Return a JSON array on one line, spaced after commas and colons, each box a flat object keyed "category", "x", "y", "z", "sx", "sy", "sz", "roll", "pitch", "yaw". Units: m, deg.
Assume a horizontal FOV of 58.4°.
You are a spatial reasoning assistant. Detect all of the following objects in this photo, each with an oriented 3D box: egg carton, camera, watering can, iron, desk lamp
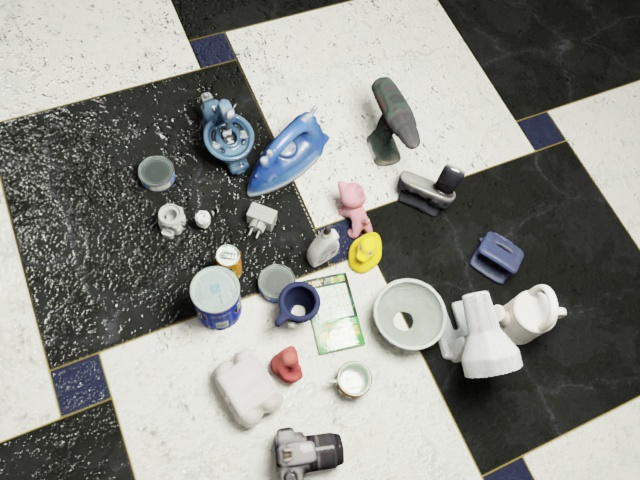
[{"category": "egg carton", "x": -0.153, "y": 0.311, "z": 1.205, "sx": 0.107, "sy": 0.069, "sz": 0.150, "roll": -32, "pitch": 73, "yaw": -18}, {"category": "camera", "x": -0.020, "y": 0.444, "z": 1.144, "sx": 0.137, "sy": 0.101, "sz": 0.143, "roll": -5, "pitch": 67, "yaw": -8}, {"category": "watering can", "x": 0.464, "y": 0.165, "z": 1.269, "sx": 0.173, "sy": 0.194, "sz": 0.101, "roll": -23, "pitch": 71, "yaw": -15}, {"category": "iron", "x": -0.088, "y": -0.221, "z": 1.405, "sx": 0.118, "sy": 0.141, "sz": 0.259, "roll": 39, "pitch": 68, "yaw": 11}, {"category": "desk lamp", "x": 0.327, "y": 0.205, "z": 1.225, "sx": 0.118, "sy": 0.213, "sz": 0.203, "roll": -12, "pitch": 68, "yaw": -11}]

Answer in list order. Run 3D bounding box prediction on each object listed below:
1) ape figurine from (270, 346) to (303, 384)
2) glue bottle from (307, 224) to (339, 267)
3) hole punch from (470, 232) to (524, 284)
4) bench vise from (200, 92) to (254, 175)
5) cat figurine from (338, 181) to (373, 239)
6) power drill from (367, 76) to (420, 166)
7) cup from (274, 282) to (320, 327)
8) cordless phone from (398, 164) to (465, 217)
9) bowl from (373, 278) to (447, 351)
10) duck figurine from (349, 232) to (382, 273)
[{"category": "ape figurine", "x": -0.067, "y": 0.262, "z": 1.223, "sx": 0.076, "sy": 0.092, "sz": 0.078, "roll": 16, "pitch": 66, "yaw": 1}, {"category": "glue bottle", "x": 0.012, "y": 0.005, "z": 1.300, "sx": 0.078, "sy": 0.173, "sz": 0.037, "roll": -29, "pitch": 72, "yaw": -17}, {"category": "hole punch", "x": 0.430, "y": 0.033, "z": 1.379, "sx": 0.108, "sy": 0.091, "sz": 0.101, "roll": 33, "pitch": 67, "yaw": 9}, {"category": "bench vise", "x": -0.244, "y": -0.280, "z": 1.371, "sx": 0.207, "sy": 0.220, "sz": 0.122, "roll": 42, "pitch": 69, "yaw": 12}, {"category": "cat figurine", "x": 0.087, "y": -0.082, "z": 1.377, "sx": 0.067, "sy": 0.118, "sz": 0.127, "roll": -20, "pitch": 70, "yaw": -14}, {"category": "power drill", "x": 0.179, "y": -0.277, "z": 1.423, "sx": 0.076, "sy": 0.208, "sz": 0.229, "roll": -14, "pitch": 68, "yaw": -11}, {"category": "cup", "x": -0.056, "y": 0.158, "z": 1.269, "sx": 0.091, "sy": 0.095, "sz": 0.118, "roll": 41, "pitch": 69, "yaw": 12}, {"category": "cordless phone", "x": 0.271, "y": -0.148, "z": 1.389, "sx": 0.147, "sy": 0.185, "sz": 0.094, "roll": 21, "pitch": 66, "yaw": 3}, {"category": "bowl", "x": 0.198, "y": 0.176, "z": 1.300, "sx": 0.167, "sy": 0.075, "sz": 0.167, "roll": 2, "pitch": 66, "yaw": -5}, {"category": "duck figurine", "x": 0.112, "y": 0.019, "z": 1.353, "sx": 0.077, "sy": 0.086, "sz": 0.105, "roll": 29, "pitch": 67, "yaw": 7}]
